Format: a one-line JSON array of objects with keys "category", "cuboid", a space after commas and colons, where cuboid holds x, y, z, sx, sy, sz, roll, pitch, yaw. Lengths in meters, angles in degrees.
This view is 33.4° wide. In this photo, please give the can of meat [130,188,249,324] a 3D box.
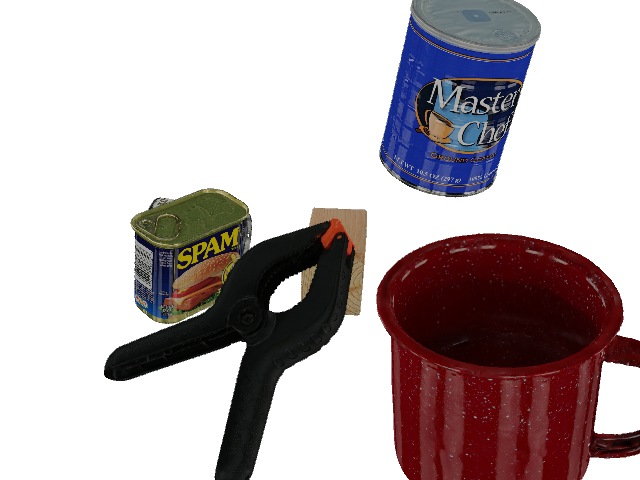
[{"category": "can of meat", "cuboid": [-0.113, 0.014, 0.920, 0.058, 0.084, 0.101, 31, 39, 33]}]

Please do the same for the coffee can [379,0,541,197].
[{"category": "coffee can", "cuboid": [0.111, -0.121, 0.871, 0.102, 0.140, 0.103, 7, 37, -5]}]

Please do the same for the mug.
[{"category": "mug", "cuboid": [0.081, 0.057, 0.425, 0.117, 0.081, 0.093, 7, 34, 16]}]

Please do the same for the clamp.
[{"category": "clamp", "cuboid": [-0.036, 0.063, 0.638, 0.171, 0.120, 0.039, -41, -23, -2]}]

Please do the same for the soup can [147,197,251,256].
[{"category": "soup can", "cuboid": [-0.132, -0.005, 1.145, 0.102, 0.068, 0.068, 11, 2, 10]}]

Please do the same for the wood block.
[{"category": "wood block", "cuboid": [0.023, 0.029, 1.651, 0.091, 0.090, 0.206, 3, 23, 3]}]
